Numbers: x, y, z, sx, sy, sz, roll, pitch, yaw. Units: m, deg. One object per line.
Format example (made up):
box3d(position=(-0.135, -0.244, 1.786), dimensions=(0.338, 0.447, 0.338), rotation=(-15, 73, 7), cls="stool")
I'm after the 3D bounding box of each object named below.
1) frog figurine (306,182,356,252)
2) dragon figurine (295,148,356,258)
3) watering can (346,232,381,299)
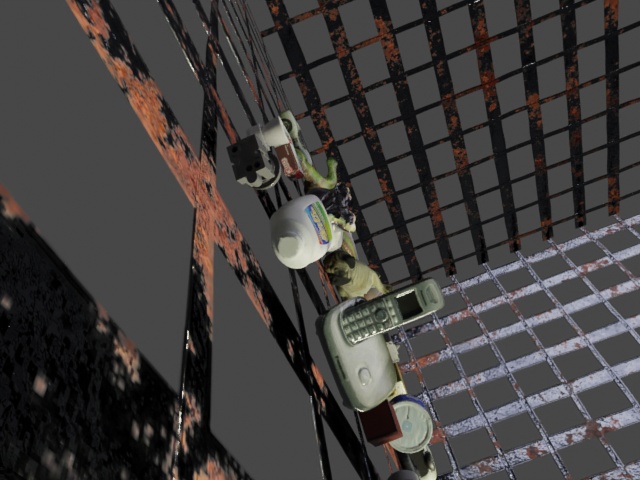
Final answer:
box3d(position=(0.003, -0.036, 1.122), dimensions=(0.139, 0.124, 0.156), rotation=(62, -34, 15), cls="frog figurine")
box3d(position=(0.004, -0.066, 1.311), dimensions=(0.406, 0.121, 0.247), rotation=(66, 22, -13), cls="dragon figurine")
box3d(position=(0.130, 0.132, 1.616), dimensions=(0.225, 0.104, 0.348), rotation=(-28, 98, -85), cls="watering can")
